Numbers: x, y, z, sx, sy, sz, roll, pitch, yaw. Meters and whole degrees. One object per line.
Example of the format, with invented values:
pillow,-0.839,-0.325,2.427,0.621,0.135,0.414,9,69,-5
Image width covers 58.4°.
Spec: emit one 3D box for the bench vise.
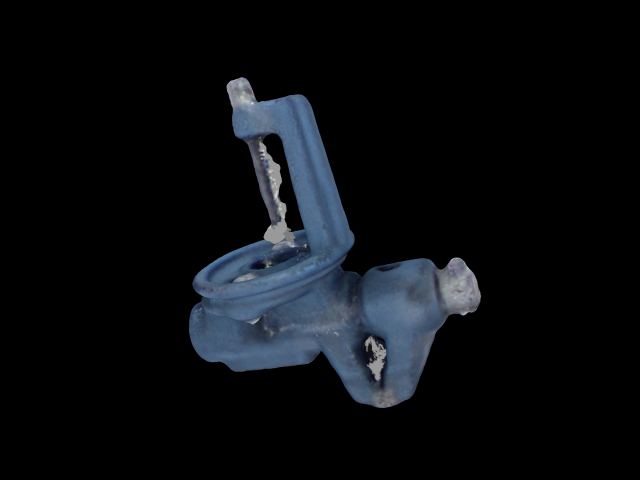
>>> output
bench vise,0.004,-0.002,0.411,0.207,0.220,0.121,0,19,-1
